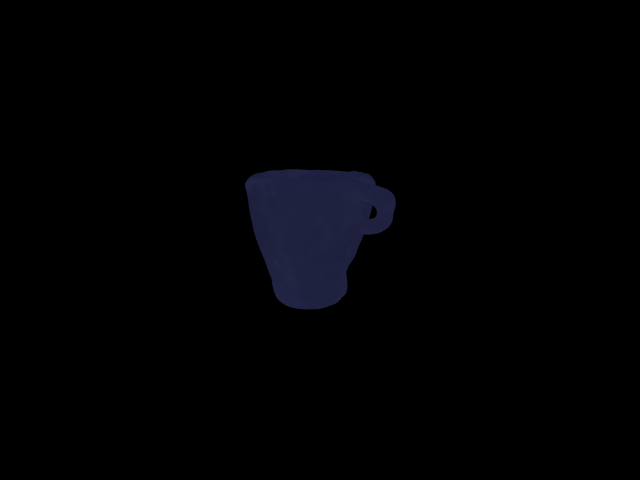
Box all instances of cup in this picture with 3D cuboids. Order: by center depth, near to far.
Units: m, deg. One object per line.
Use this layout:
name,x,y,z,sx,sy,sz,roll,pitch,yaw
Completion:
cup,0.004,0.001,0.400,0.117,0.095,0.092,11,17,42
